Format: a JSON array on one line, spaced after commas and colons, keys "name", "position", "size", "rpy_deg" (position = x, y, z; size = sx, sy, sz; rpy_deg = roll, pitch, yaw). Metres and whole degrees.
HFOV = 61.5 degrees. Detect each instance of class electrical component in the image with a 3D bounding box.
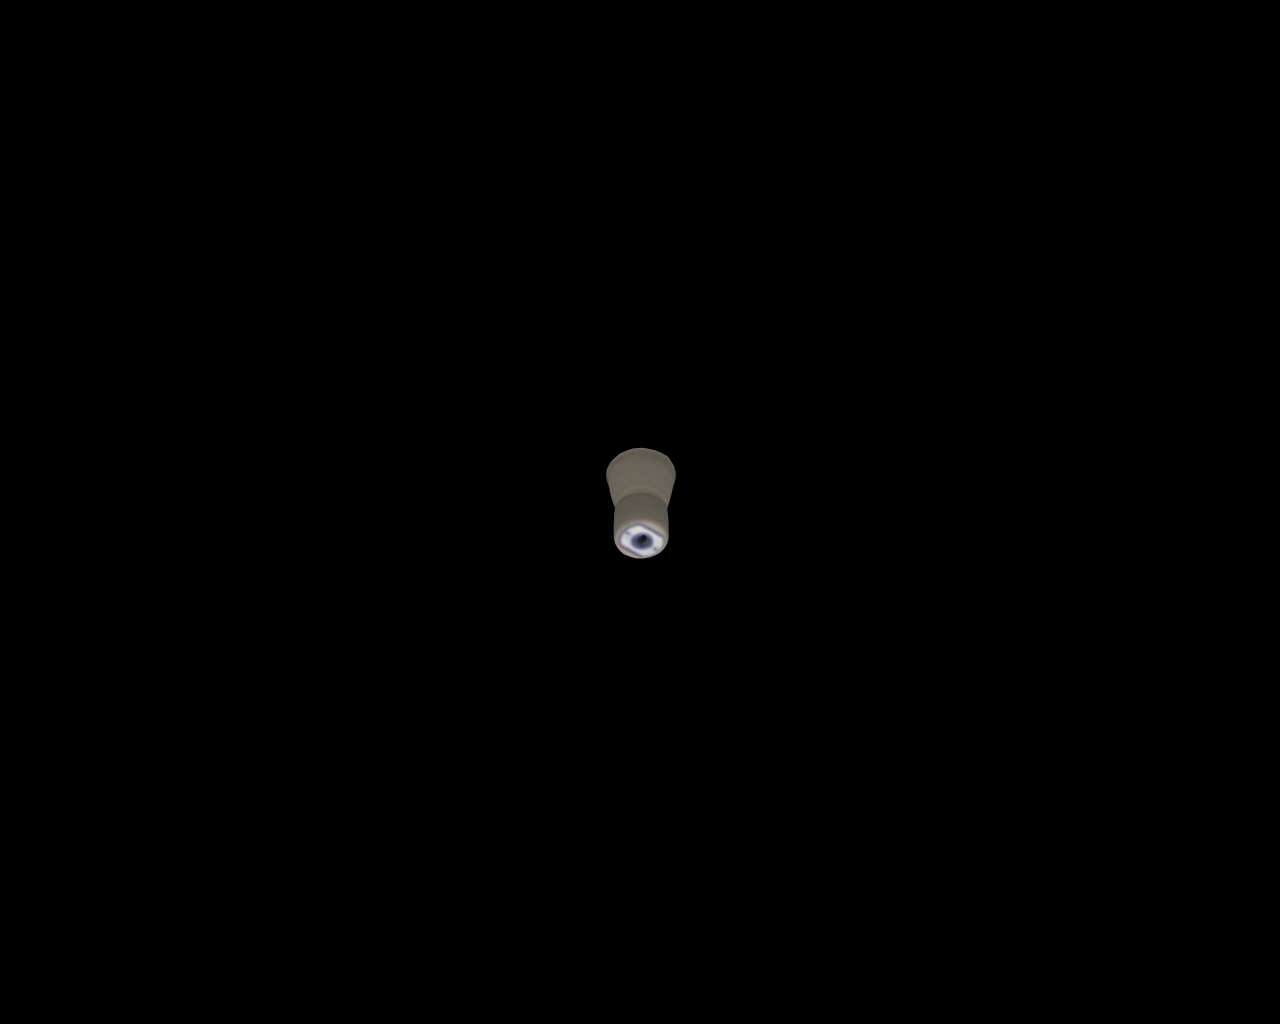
[{"name": "electrical component", "position": [0.001, -0.003, 0.650], "size": [0.044, 0.044, 0.065], "rpy_deg": [0, 42, 0]}]
